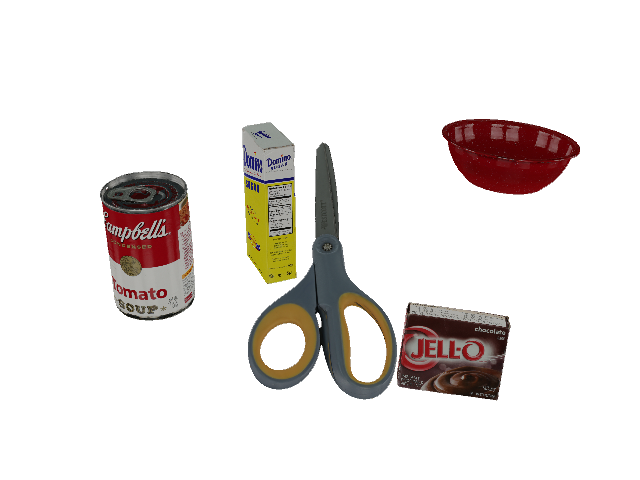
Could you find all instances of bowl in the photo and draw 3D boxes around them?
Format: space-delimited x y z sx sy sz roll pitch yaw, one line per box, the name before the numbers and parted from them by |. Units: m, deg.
bowl | 0.220 -0.095 1.258 0.162 0.055 0.162 4 23 -2

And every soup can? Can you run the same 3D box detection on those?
soup can | -0.138 0.004 0.858 0.068 0.102 0.068 -1 30 0

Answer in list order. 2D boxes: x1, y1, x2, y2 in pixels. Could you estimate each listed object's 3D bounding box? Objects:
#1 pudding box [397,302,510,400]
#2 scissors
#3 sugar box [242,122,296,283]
pudding box | 0.144 0.120 1.164 0.113 0.090 0.039 6 23 3
scissors | -0.012 0.017 0.667 0.096 0.202 0.016 -14 -39 -9
sugar box | -0.063 -0.046 1.302 0.048 0.176 0.093 -11 26 -17
